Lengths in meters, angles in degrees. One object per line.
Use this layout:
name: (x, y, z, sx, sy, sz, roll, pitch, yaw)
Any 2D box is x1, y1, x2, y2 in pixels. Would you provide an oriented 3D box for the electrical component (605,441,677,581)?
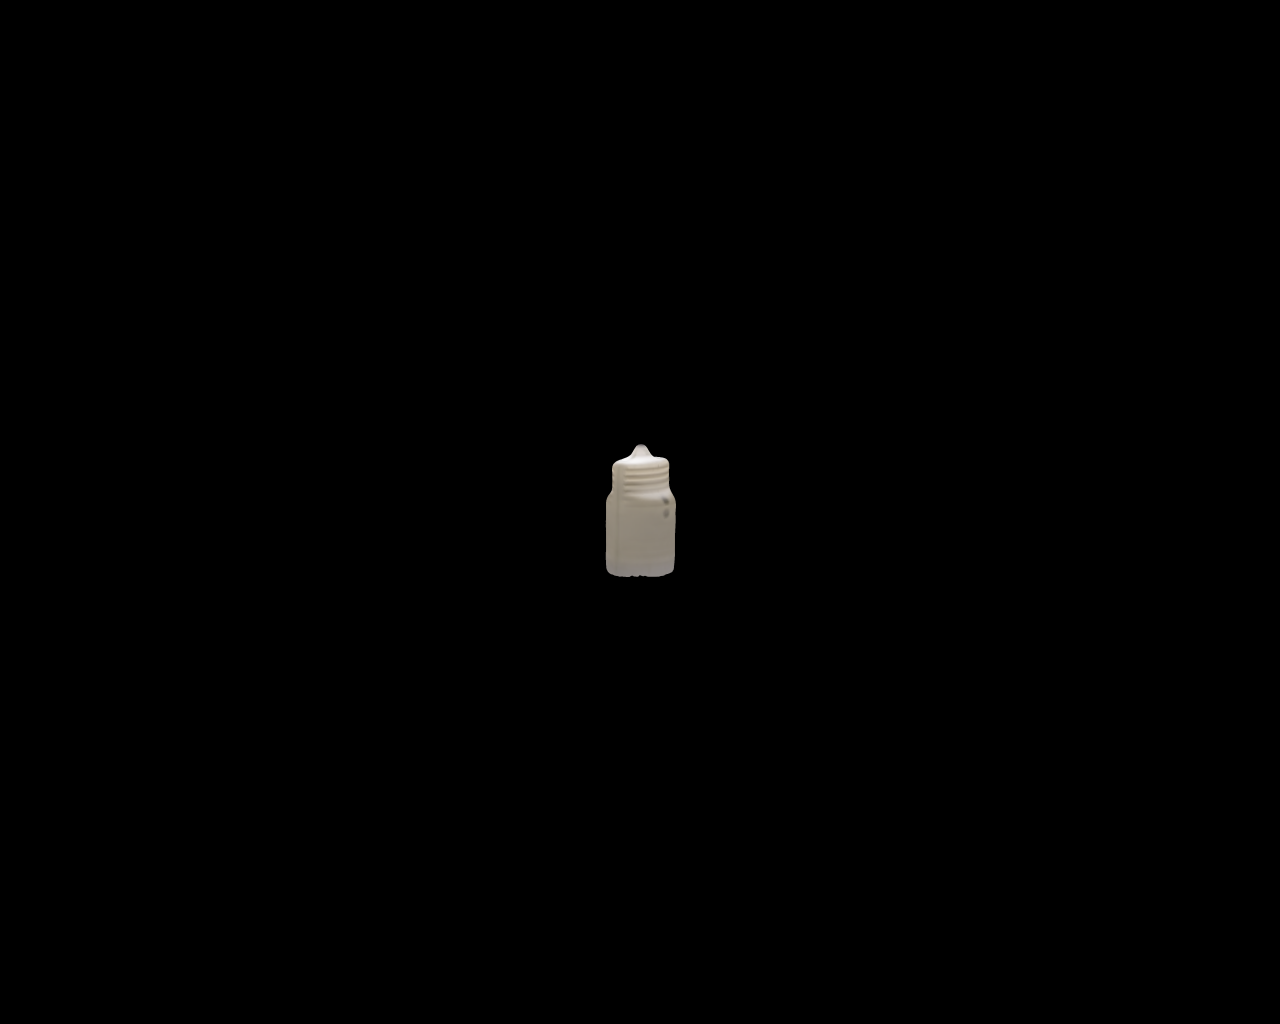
electrical component: (0.001, -0.003, 0.650, 0.043, 0.080, 0.043, 0, 10, 0)
